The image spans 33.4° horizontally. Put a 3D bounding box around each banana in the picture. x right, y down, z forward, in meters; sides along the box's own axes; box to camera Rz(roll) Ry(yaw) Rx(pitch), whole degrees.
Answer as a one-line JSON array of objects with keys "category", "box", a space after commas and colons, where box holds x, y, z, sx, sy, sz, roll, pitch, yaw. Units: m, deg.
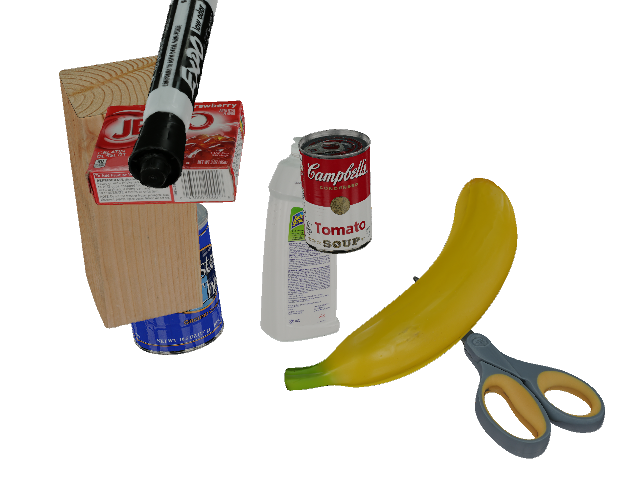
[{"category": "banana", "box": [0.063, 0.019, 0.565, 0.070, 0.037, 0.197, 17, 41, 33]}]

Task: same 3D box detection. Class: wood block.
[{"category": "wood block", "box": [-0.159, -0.040, 0.907, 0.090, 0.206, 0.090, -12, 36, -18]}]

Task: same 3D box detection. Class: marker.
[{"category": "marker", "box": [-0.055, -0.062, 0.406, 0.020, 0.020, 0.121, 0, 43, 3]}]

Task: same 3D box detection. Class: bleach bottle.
[{"category": "bleach bottle", "box": [-0.020, -0.004, 1.324, 0.102, 0.251, 0.068, -8, 22, -32]}]

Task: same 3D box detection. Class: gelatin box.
[{"category": "gelatin box", "box": [-0.094, -0.056, 0.662, 0.089, 0.030, 0.073, -1, 39, 4]}]

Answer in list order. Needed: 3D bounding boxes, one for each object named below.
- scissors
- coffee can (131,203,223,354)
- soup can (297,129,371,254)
[{"category": "scissors", "box": [0.134, 0.081, 0.763, 0.096, 0.016, 0.202, 0, 32, -9]}, {"category": "coffee can", "box": [-0.165, 0.039, 1.167, 0.103, 0.140, 0.103, -5, 25, 2]}, {"category": "soup can", "box": [0.015, -0.047, 1.019, 0.068, 0.102, 0.068, -2, 27, 1]}]
